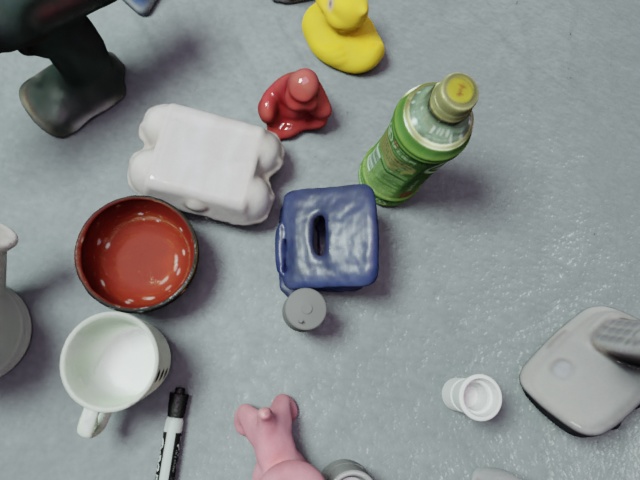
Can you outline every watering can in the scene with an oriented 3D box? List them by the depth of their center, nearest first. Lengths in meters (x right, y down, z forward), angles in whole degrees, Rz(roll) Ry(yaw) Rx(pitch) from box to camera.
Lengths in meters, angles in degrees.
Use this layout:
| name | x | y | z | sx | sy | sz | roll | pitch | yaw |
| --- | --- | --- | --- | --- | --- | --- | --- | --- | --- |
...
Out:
| name | x | y | z | sx | sy | sz | roll | pitch | yaw |
| --- | --- | --- | --- | --- | --- | --- | --- | --- | --- |
| watering can | -0.314 | 0.061 | 0.461 | 0.101 | 0.194 | 0.173 | 12 | 76 | -6 |

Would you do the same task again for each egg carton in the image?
| name | x | y | z | sx | sy | sz | roll | pitch | yaw |
| --- | --- | --- | --- | --- | --- | --- | --- | --- | --- |
| egg carton | -0.115 | -0.076 | 0.587 | 0.150 | 0.069 | 0.107 | 13 | 76 | -6 |

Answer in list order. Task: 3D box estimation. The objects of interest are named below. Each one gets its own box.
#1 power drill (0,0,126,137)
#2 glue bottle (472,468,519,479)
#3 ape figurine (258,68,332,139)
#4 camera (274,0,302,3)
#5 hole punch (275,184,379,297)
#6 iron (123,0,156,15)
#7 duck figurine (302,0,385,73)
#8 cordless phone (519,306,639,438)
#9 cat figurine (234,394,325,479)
| name | x | y | z | sx | sy | sz | roll | pitch | yaw |
| --- | --- | --- | --- | --- | --- | --- | --- | --- | --- |
| power drill | -0.252 | -0.176 | 0.514 | 0.230 | 0.208 | 0.075 | -42 | 87 | -15 |
| glue bottle | 0.183 | 0.257 | 0.512 | 0.037 | 0.173 | 0.078 | 5 | 77 | -8 |
| ape figurine | -0.023 | -0.150 | 0.606 | 0.078 | 0.092 | 0.076 | 19 | 76 | -5 |
| camera | -0.004 | -0.363 | 0.650 | 0.143 | 0.100 | 0.137 | -17 | 81 | -12 |
| hole punch | 0.005 | 0.002 | 0.579 | 0.101 | 0.091 | 0.109 | 1 | 78 | -9 |
| iron | -0.213 | -0.390 | 0.600 | 0.119 | 0.141 | 0.258 | -11 | 80 | -11 |
| duck figurine | 0.031 | -0.242 | 0.638 | 0.104 | 0.086 | 0.077 | 40 | 75 | 1 |
| cordless phone | 0.295 | 0.126 | 0.552 | 0.148 | 0.185 | 0.094 | -40 | 86 | -14 |
| cat figurine | -0.033 | 0.208 | 0.516 | 0.067 | 0.117 | 0.128 | -17 | 81 | -12 |
